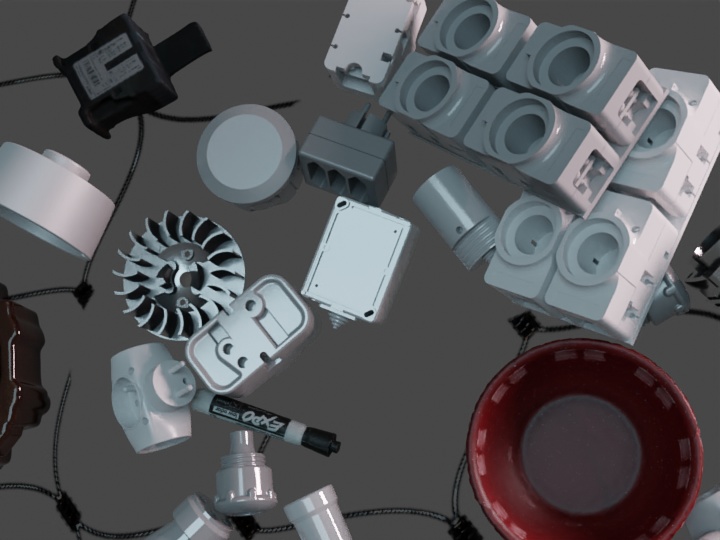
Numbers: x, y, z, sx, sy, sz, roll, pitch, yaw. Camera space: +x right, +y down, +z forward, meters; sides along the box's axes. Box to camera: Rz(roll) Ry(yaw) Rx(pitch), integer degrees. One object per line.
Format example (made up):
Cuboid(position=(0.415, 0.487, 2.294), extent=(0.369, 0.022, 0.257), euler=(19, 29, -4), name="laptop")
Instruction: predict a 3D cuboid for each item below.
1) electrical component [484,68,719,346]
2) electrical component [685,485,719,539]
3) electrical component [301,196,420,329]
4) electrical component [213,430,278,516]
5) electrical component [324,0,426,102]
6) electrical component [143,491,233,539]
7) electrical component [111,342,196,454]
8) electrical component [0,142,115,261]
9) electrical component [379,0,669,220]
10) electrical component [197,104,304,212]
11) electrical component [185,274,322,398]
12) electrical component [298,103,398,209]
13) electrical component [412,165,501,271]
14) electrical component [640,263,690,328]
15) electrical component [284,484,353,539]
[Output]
Cuboid(position=(0.177, -0.054, 0.775), extent=(0.105, 0.060, 0.186), euler=(20, 83, 42), name="electrical component")
Cuboid(position=(0.251, 0.193, 0.733), extent=(0.044, 0.079, 0.077), euler=(-45, 70, 46), name="electrical component")
Cuboid(position=(0.000, 0.000, 0.822), extent=(0.062, 0.061, 0.096), euler=(21, 90, 12), name="electrical component")
Cuboid(position=(-0.088, 0.153, 0.815), extent=(0.048, 0.048, 0.062), euler=(-9, 70, 8), name="electrical component")
Cuboid(position=(0.014, -0.184, 0.854), extent=(0.050, 0.055, 0.089), euler=(19, 83, 13), name="electrical component")
Cuboid(position=(-0.130, 0.201, 0.812), extent=(0.055, 0.045, 0.045), euler=(-44, 75, -1), name="electrical component")
Cuboid(position=(-0.152, 0.093, 0.825), extent=(0.079, 0.044, 0.077), euler=(-32, 71, 44), name="electrical component")
Cuboid(position=(-0.247, -0.060, 0.853), extent=(0.108, 0.108, 0.060), euler=(25, 78, 14), name="electrical component")
Cuboid(position=(0.109, -0.126, 0.778), extent=(0.186, 0.060, 0.105), euler=(33, 90, 43), name="electrical component")
Cuboid(position=(-0.085, -0.087, 0.855), extent=(0.080, 0.051, 0.080), euler=(-2, 79, 10), name="electrical component")
Cuboid(position=(-0.079, 0.052, 0.824), extent=(0.095, 0.059, 0.053), euler=(-40, 76, 1), name="electrical component")
Cuboid(position=(-0.001, -0.099, 0.845), extent=(0.066, 0.047, 0.076), euler=(21, 67, 15), name="electrical component")
Cuboid(position=(0.082, -0.036, 0.820), extent=(0.043, 0.043, 0.081), euler=(-38, 75, 1), name="electrical component")
Cuboid(position=(0.206, 0.022, 0.788), extent=(0.062, 0.048, 0.048), euler=(-33, 76, 10), name="electrical component")
Cuboid(position=(-0.030, 0.189, 0.800), extent=(0.040, 0.040, 0.046), euler=(-27, 81, 4), name="electrical component")
